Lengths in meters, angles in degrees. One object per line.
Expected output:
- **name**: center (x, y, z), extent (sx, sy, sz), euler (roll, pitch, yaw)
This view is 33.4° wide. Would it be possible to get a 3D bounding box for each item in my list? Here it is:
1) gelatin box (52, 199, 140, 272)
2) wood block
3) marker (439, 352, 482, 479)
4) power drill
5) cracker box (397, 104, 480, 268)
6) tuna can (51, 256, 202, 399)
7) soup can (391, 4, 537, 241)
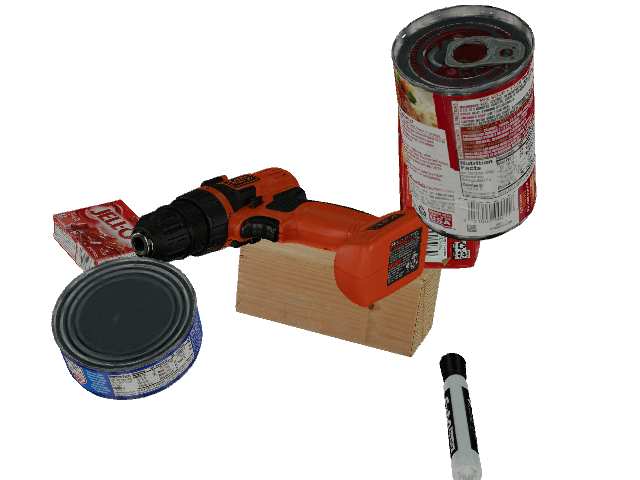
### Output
- **gelatin box**: center (-0.200, -0.002, 1.006), extent (0.073, 0.030, 0.089), euler (-16, 39, -34)
- **wood block**: center (0.019, 0.049, 1.181), extent (0.206, 0.091, 0.090), euler (14, 23, 17)
- **marker**: center (0.094, 0.117, 0.726), extent (0.020, 0.020, 0.121), euler (0, 32, 2)
- **power drill**: center (-0.026, -0.005, 0.820), extent (0.188, 0.057, 0.184), euler (18, 26, 30)
- **cracker box**: center (0.118, -0.094, 0.985), extent (0.072, 0.164, 0.213), euler (1, 27, 11)
- **tuna can**: center (-0.114, 0.052, 0.637), extent (0.086, 0.086, 0.034), euler (0, -43, 5)
- **soup can**: center (0.076, -0.057, 0.541), extent (0.068, 0.068, 0.102), euler (0, -44, 13)
